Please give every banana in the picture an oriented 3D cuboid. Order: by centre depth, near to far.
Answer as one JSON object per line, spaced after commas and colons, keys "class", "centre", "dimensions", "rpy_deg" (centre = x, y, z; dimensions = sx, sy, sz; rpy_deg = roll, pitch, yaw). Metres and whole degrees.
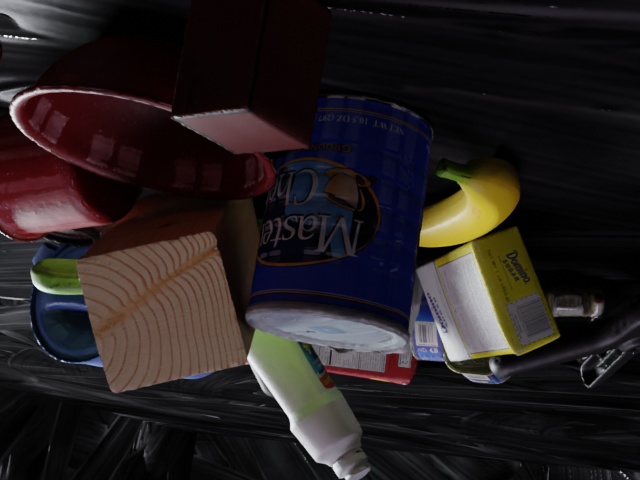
{"class": "banana", "centre": [0.101, -0.027, 0.766], "dimensions": [0.069, 0.037, 0.198], "rpy_deg": [14, 165, -1]}

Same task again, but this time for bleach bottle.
{"class": "bleach bottle", "centre": [-0.031, 0.113, 0.980], "dimensions": [0.068, 0.251, 0.102], "rpy_deg": [-36, 157, 2]}

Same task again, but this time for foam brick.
{"class": "foam brick", "centre": [-0.034, -0.089, 0.534], "dimensions": [0.053, 0.078, 0.051], "rpy_deg": [-1, 164, 37]}

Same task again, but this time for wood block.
{"class": "wood block", "centre": [-0.094, 0.022, 0.750], "dimensions": [0.091, 0.090, 0.206], "rpy_deg": [-12, -168, 5]}

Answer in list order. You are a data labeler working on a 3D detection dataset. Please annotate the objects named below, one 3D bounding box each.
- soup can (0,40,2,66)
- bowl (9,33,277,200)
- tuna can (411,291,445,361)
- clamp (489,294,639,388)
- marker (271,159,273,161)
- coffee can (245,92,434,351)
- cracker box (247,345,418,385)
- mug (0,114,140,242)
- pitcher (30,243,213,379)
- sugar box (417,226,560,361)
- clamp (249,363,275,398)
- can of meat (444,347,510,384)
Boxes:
{"class": "soup can", "centre": [-0.211, -0.115, 0.553], "dimensions": [0.068, 0.068, 0.102], "rpy_deg": [8, 165, 2]}
{"class": "bowl", "centre": [-0.099, -0.078, 0.641], "dimensions": [0.162, 0.055, 0.162], "rpy_deg": [12, 164, 3]}
{"class": "tuna can", "centre": [0.113, 0.075, 1.032], "dimensions": [0.034, 0.086, 0.086], "rpy_deg": [1, 163, 21]}
{"class": "clamp", "centre": [0.259, 0.079, 0.920], "dimensions": [0.164, 0.036, 0.210], "rpy_deg": [6, 148, -39]}
{"class": "marker", "centre": [0.010, -0.035, 0.817], "dimensions": [0.120, 0.020, 0.020], "rpy_deg": [20, 161, -37]}
{"class": "coffee can", "centre": [0.014, -0.009, 0.677], "dimensions": [0.103, 0.140, 0.103], "rpy_deg": [8, 165, 2]}
{"class": "cracker box", "centre": [0.005, 0.113, 1.205], "dimensions": [0.214, 0.072, 0.164], "rpy_deg": [6, 178, 7]}
{"class": "mug", "centre": [-0.174, -0.048, 0.756], "dimensions": [0.082, 0.093, 0.117], "rpy_deg": [-6, 179, 29]}
{"class": "pitcher", "centre": [-0.201, 0.079, 1.180], "dimensions": [0.145, 0.149, 0.242], "rpy_deg": [-14, 161, 21]}
{"class": "sugar box", "centre": [0.133, 0.049, 0.879], "dimensions": [0.048, 0.093, 0.176], "rpy_deg": [-20, 176, -9]}
{"class": "clamp", "centre": [-0.078, 0.085, 1.105], "dimensions": [0.171, 0.120, 0.039], "rpy_deg": [32, -157, 12]}
{"class": "can of meat", "centre": [0.156, 0.083, 1.013], "dimensions": [0.057, 0.102, 0.084], "rpy_deg": [3, 166, 18]}
